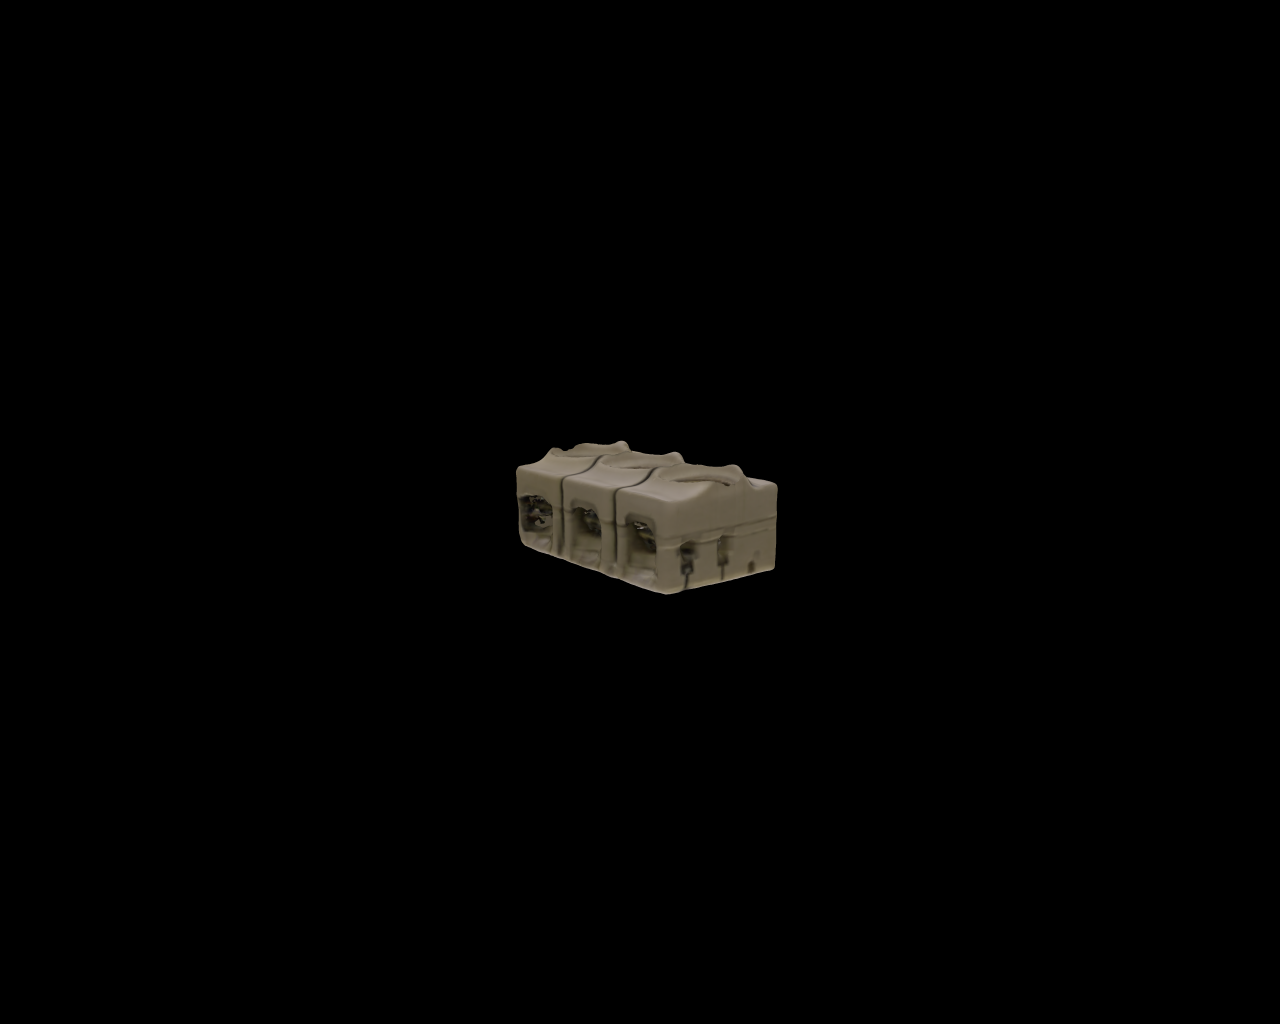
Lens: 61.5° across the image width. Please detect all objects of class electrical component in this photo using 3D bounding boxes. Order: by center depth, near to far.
[{"bbox_3d":[0.001,-0.003,0.650,0.090,0.061,0.150,-11,17,-38],"label":"electrical component"}]
